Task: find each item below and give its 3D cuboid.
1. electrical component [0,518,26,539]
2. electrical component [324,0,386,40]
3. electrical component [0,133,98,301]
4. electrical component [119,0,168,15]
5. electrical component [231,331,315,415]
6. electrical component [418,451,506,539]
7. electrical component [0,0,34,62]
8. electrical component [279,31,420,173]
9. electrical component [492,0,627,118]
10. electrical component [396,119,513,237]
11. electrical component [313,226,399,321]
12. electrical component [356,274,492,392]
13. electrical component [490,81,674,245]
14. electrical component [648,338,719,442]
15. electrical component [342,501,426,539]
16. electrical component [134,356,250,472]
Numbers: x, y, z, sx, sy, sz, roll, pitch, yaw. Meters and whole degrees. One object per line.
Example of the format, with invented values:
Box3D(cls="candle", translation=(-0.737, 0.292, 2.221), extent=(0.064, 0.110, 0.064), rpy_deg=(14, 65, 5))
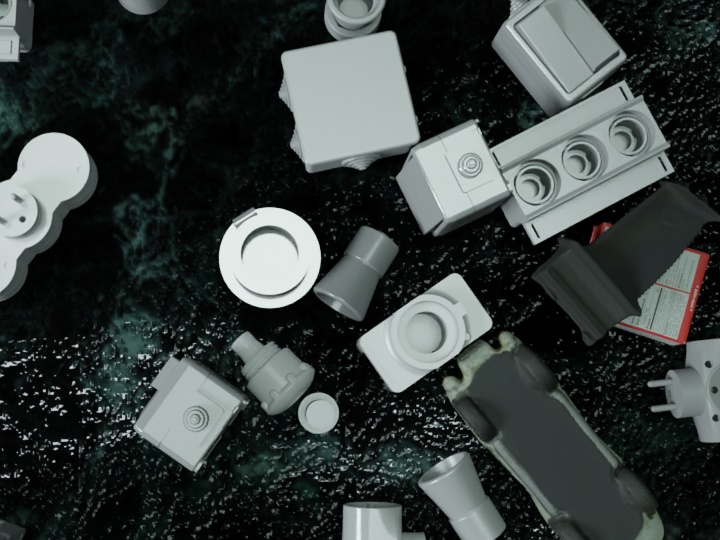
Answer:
Box3D(cls="electrical component", translation=(-0.278, 0.214, 0.713), extent=(0.062, 0.150, 0.089), rpy_deg=(22, 83, 0))
Box3D(cls="electrical component", translation=(-0.004, -0.201, 0.825), extent=(0.045, 0.055, 0.045), rpy_deg=(0, 84, -4))
Box3D(cls="electrical component", translation=(-0.249, -0.040, 0.781), extent=(0.052, 0.073, 0.138), rpy_deg=(36, 83, 0))
Box3D(cls="electrical component", translation=(-0.167, -0.225, 0.804), extent=(0.043, 0.081, 0.043), rpy_deg=(0, 84, -4))
Box3D(cls="electrical component", translation=(-0.068, 0.073, 0.798), extent=(0.062, 0.048, 0.048), rpy_deg=(44, 83, 8))
Box3D(cls="electrical component", translation=(0.079, 0.174, 0.799), extent=(0.044, 0.044, 0.065), rpy_deg=(-32, 92, -7))
Box3D(cls="electrical component", translation=(-0.270, -0.192, 0.801), extent=(0.042, 0.064, 0.081), rpy_deg=(2, 84, -4))
Box3D(cls="electrical component", translation=(-0.008, -0.126, 0.820), extent=(0.100, 0.048, 0.099), rpy_deg=(-12, 85, -5))
Box3D(cls="electrical component", translation=(0.150, -0.176, 0.831), extent=(0.062, 0.061, 0.096), rpy_deg=(-38, 88, -7))
Box3D(cls="electrical component", translation=(0.067, -0.066, 0.795), extent=(0.061, 0.096, 0.061), rpy_deg=(-25, 86, -5))
Box3D(cls="electrical component", translation=(0.000, 0.000, 0.812), extent=(0.044, 0.044, 0.065), rpy_deg=(33, 78, 0))
Box3D(cls="electrical component", translation=(0.047, 0.047, 0.802), extent=(0.089, 0.055, 0.050), rpy_deg=(-34, 87, -7))
Box3D(cls="electrical component", translation=(0.164, -0.079, 0.820), extent=(0.121, 0.063, 0.078), rpy_deg=(-27, 86, -7))
Box3D(cls="electrical component", translation=(0.259, 0.092, 0.818), extent=(0.079, 0.044, 0.077), rpy_deg=(-6, 84, -5))
Box3D(cls="electrical component", translation=(0.027, 0.211, 0.789), extent=(0.079, 0.044, 0.077), rpy_deg=(1, 84, -4))
Box3D(cls="electrical component", translation=(-0.121, 0.099, 0.764), extent=(0.061, 0.096, 0.061), rpy_deg=(35, 83, 1))
